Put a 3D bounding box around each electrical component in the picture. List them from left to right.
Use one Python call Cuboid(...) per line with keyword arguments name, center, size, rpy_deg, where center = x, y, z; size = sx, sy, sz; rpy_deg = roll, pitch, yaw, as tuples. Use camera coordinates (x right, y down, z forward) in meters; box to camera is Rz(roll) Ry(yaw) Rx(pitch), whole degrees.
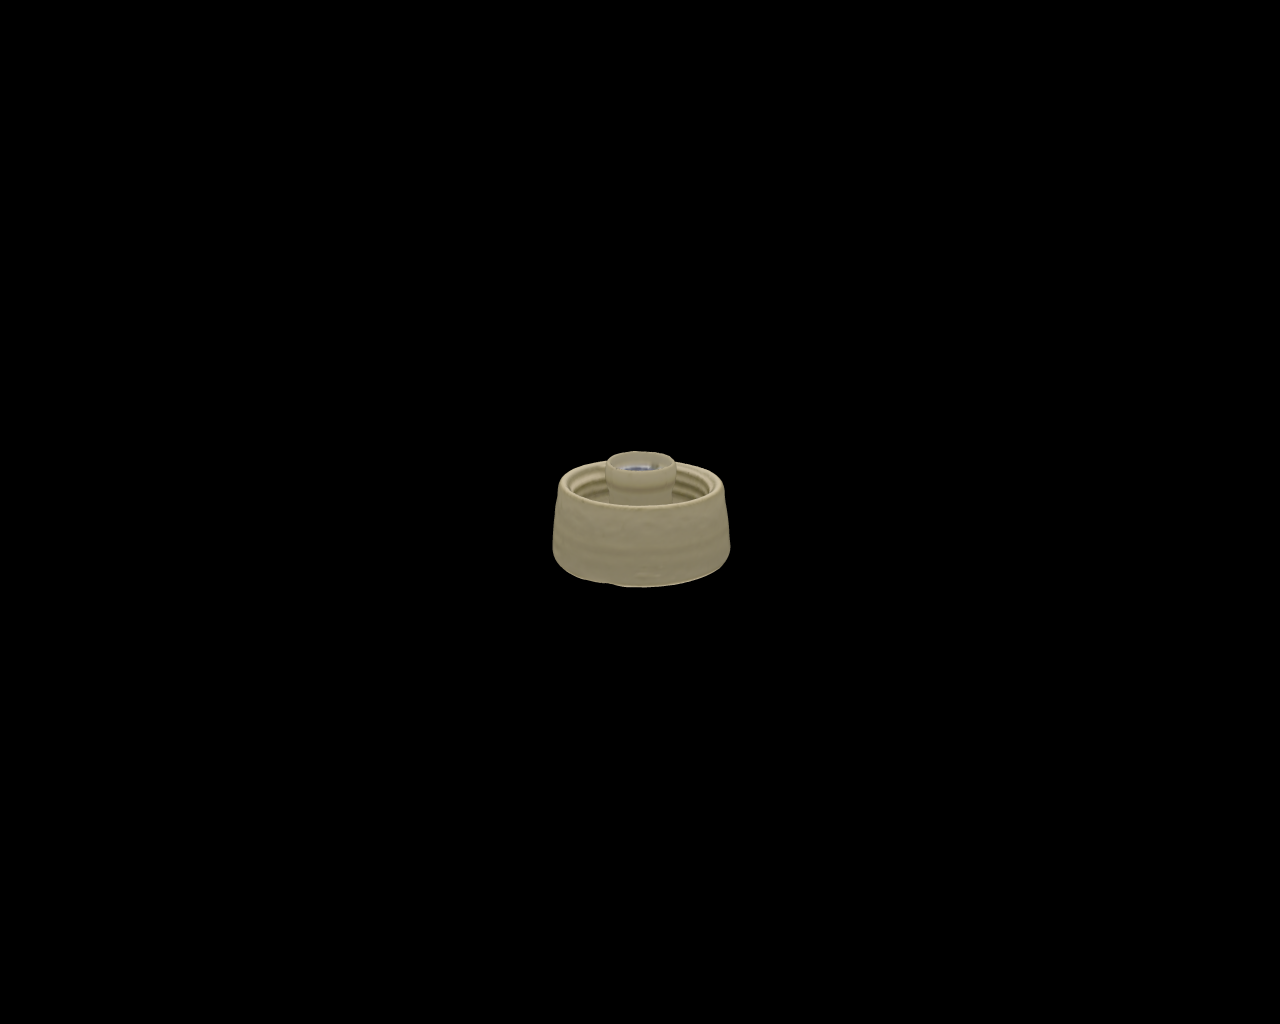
Cuboid(name="electrical component", center=(0.001, -0.003, 0.650), size=(0.108, 0.060, 0.108), rpy_deg=(0, 19, 0))
